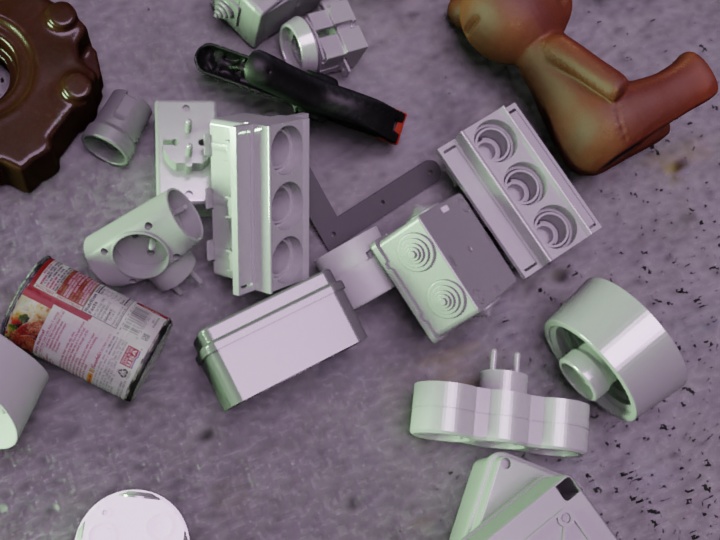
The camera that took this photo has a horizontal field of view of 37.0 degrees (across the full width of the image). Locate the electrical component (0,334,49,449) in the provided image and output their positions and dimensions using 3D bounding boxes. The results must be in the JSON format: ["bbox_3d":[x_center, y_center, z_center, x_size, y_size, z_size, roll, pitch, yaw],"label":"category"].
[{"bbox_3d":[-0.266,0.073,0.734,0.099,0.099,0.064,29,66,-3],"label":"electrical component"}]

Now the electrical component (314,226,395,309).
[{"bbox_3d":[0.000,0.000,0.824,0.055,0.055,0.047,-30,91,-16],"label":"electrical component"}]

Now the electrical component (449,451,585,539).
[{"bbox_3d":[0.112,0.199,0.796,0.078,0.057,0.113,22,73,-5],"label":"electrical component"}]

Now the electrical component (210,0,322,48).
[{"bbox_3d":[-0.074,-0.224,0.861,0.061,0.061,0.096,46,73,2],"label":"electrical component"}]

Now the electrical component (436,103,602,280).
[{"bbox_3d":[0.123,-0.060,0.859,0.079,0.063,0.121,-32,84,-17],"label":"electrical component"}]

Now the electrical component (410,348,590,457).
[{"bbox_3d":[0.109,0.097,0.823,0.138,0.052,0.073,9,74,-10],"label":"electrical component"}]

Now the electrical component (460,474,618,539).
[{"bbox_3d":[0.126,0.213,0.734,0.109,0.056,0.108,-34,85,-17],"label":"electrical component"}]

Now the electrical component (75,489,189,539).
[{"bbox_3d":[-0.158,0.193,0.747,0.080,0.051,0.080,3,76,-11],"label":"electrical component"}]

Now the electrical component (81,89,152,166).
[{"bbox_3d":[-0.185,-0.110,0.823,0.040,0.040,0.046,26,67,-4],"label":"electrical component"}]

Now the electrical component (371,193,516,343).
[{"bbox_3d":[0.066,-0.005,0.815,0.099,0.048,0.100,57,32,1],"label":"electrical component"}]

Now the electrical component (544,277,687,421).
[{"bbox_3d":[0.188,0.066,0.821,0.060,0.108,0.108,-38,86,-11],"label":"electrical component"}]

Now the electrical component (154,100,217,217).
[{"bbox_3d":[-0.130,-0.090,0.809,0.047,0.075,0.083,-1,77,-11],"label":"electrical component"}]

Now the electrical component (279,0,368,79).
[{"bbox_3d":[-0.032,-0.184,0.869,0.055,0.048,0.066,-20,81,-23],"label":"electrical component"}]

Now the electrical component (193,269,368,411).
[{"bbox_3d":[-0.060,0.051,0.787,0.113,0.078,0.057,-26,86,-16],"label":"electrical component"}]

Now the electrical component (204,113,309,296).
[{"bbox_3d":[-0.075,-0.052,0.790,0.079,0.063,0.121,-21,118,-50],"label":"electrical component"}]

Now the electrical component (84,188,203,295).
[{"bbox_3d":[-0.149,-0.011,0.796,0.077,0.044,0.079,-28,124,17],"label":"electrical component"}]
